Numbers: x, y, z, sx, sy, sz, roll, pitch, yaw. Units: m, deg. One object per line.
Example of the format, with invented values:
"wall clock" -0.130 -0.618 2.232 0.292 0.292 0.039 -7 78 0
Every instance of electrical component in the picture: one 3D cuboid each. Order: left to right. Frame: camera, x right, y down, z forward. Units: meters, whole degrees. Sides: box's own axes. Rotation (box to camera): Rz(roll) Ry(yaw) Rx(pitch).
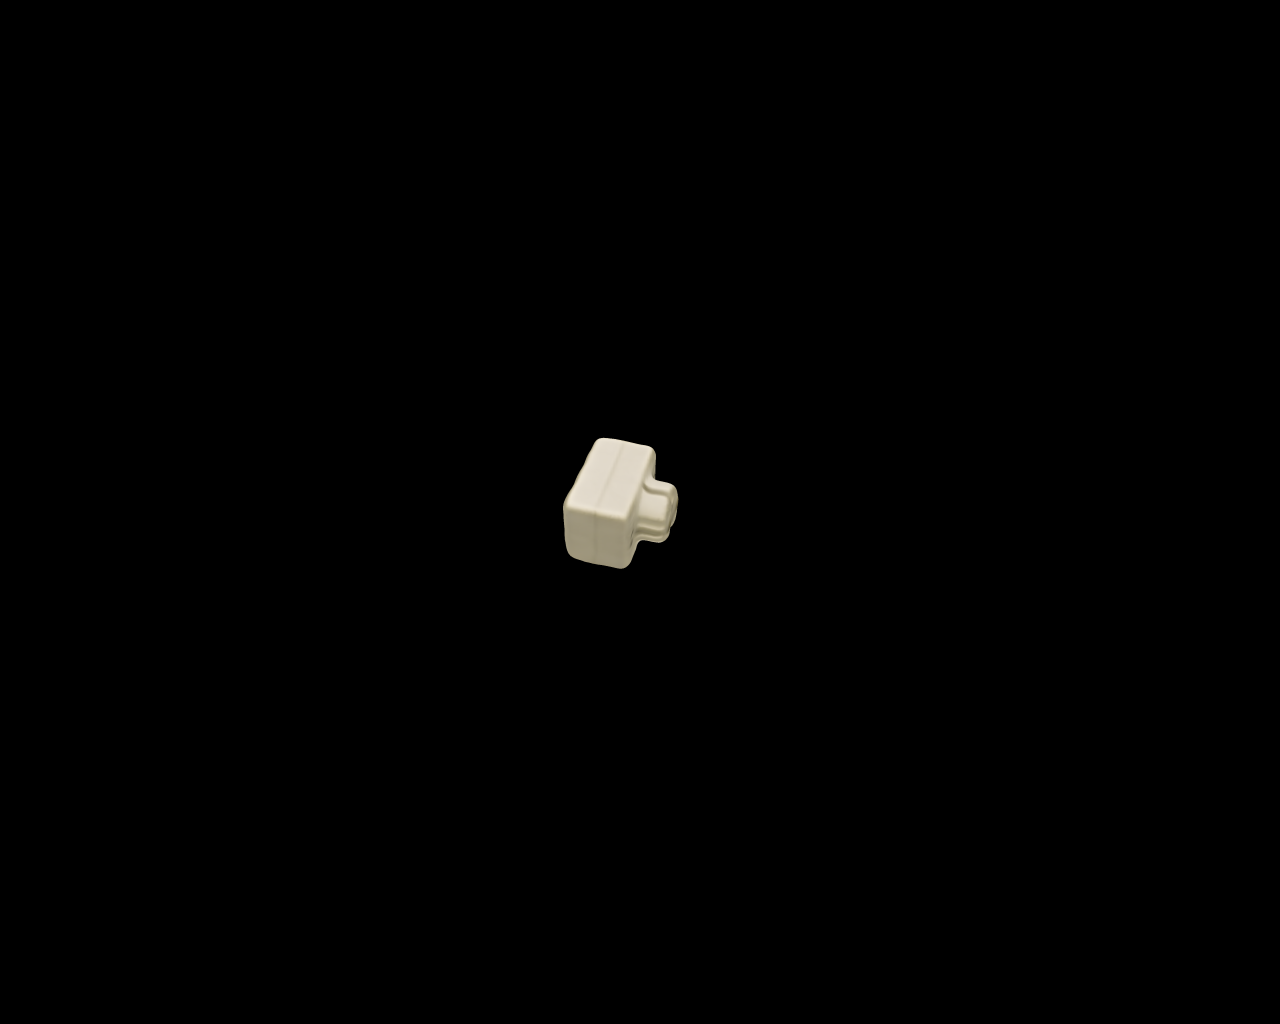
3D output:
"electrical component" 0.001 -0.003 0.650 0.077 0.047 0.066 11 47 11
